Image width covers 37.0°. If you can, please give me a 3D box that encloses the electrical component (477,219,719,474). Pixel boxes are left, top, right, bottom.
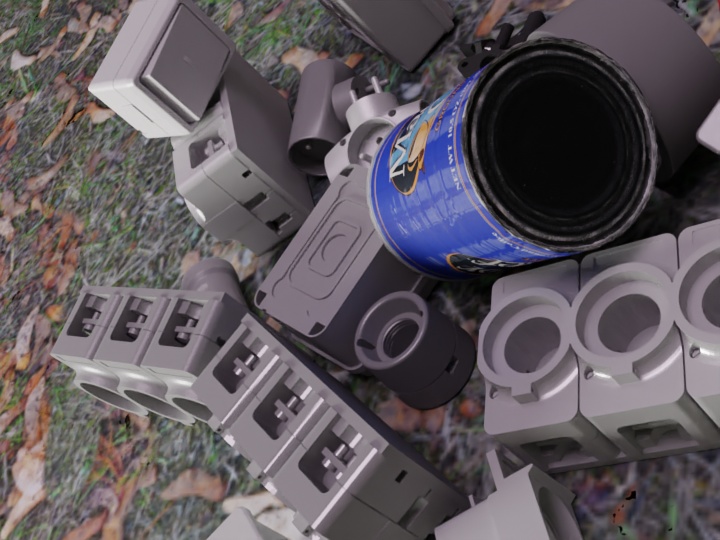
[{"bbox_3d":[0.137,0.035,0.511,0.150,0.062,0.089,-17,50,33],"label":"electrical component"}]

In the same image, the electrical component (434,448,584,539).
[{"bbox_3d":[0.073,0.132,0.510,0.064,0.042,0.081,-36,41,21],"label":"electrical component"}]

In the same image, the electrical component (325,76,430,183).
[{"bbox_3d":[0.014,-0.093,0.724,0.077,0.044,0.079,-28,69,23],"label":"electrical component"}]

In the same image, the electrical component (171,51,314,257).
[{"bbox_3d":[-0.094,-0.092,0.798,0.062,0.089,0.150,-34,42,17],"label":"electrical component"}]

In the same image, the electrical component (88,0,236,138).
[{"bbox_3d":[-0.132,-0.148,0.755,0.061,0.062,0.096,3,62,43],"label":"electrical component"}]

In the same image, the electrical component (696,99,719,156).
[{"bbox_3d":[0.223,-0.071,0.501,0.100,0.048,0.099,42,106,34],"label":"electrical component"}]

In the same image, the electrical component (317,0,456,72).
[{"bbox_3d":[0.001,-0.211,0.792,0.056,0.109,0.108,-49,40,4],"label":"electrical component"}]

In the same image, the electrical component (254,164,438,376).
[{"bbox_3d":[0.000,0.000,0.666,0.078,0.057,0.113,25,78,49],"label":"electrical component"}]

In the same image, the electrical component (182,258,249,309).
[{"bbox_3d":[-0.100,0.021,0.755,0.040,0.040,0.046,-40,47,10],"label":"electrical component"}]

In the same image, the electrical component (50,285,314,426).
[{"bbox_3d":[-0.120,0.060,0.701,0.150,0.089,0.061,1,61,43],"label":"electrical component"}]

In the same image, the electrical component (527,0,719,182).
[{"bbox_3d":[0.149,-0.107,0.581,0.060,0.108,0.108,-43,40,-3],"label":"electrical component"}]

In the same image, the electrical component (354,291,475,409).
[{"bbox_3d":[0.030,0.044,0.612,0.055,0.047,0.055,-24,46,27],"label":"electrical component"}]

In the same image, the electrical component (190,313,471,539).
[{"bbox_3d":[-0.019,0.098,0.581,0.061,0.089,0.150,-51,40,-3],"label":"electrical component"}]

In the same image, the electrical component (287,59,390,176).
[{"bbox_3d":[-0.012,-0.116,0.777,0.079,0.044,0.077,-17,49,32],"label":"electrical component"}]

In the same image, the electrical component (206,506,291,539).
[{"bbox_3d":[-0.063,0.192,0.577,0.099,0.048,0.099,-46,40,3],"label":"electrical component"}]
